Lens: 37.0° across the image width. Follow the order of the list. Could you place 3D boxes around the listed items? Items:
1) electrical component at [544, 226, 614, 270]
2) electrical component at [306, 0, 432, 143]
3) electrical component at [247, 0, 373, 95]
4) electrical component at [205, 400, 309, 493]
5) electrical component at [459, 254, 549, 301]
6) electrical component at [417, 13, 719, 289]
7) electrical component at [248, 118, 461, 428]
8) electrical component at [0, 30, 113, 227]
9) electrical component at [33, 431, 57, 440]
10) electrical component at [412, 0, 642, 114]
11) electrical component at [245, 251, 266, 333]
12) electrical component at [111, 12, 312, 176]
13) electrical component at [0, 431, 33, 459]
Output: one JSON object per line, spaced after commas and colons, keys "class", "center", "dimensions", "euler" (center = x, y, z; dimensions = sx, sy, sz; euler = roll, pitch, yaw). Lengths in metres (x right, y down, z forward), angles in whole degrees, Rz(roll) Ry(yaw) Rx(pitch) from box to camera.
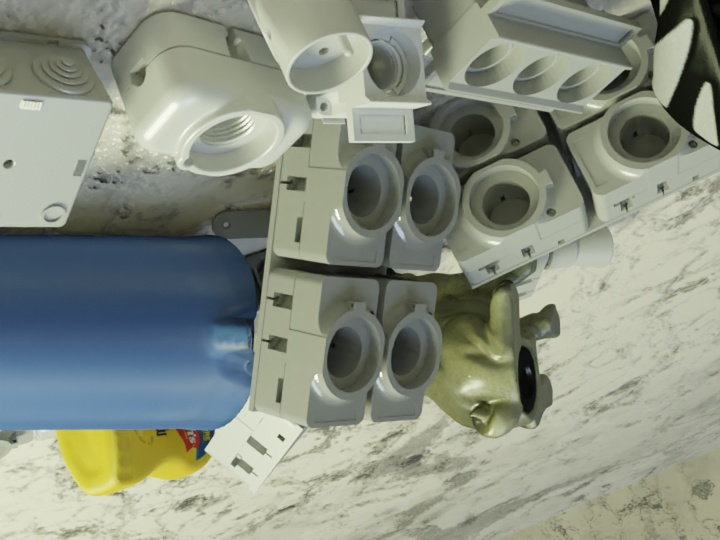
{"class": "electrical component", "center": [0.192, -0.020, 0.982], "dimensions": [0.065, 0.044, 0.044], "euler": [-7, 152, -22]}
{"class": "electrical component", "center": [0.002, -0.108, 0.585], "dimensions": [0.042, 0.081, 0.064], "euler": [-4, 179, -35]}
{"class": "electrical component", "center": [-0.024, -0.120, 0.527], "dimensions": [0.044, 0.077, 0.079], "euler": [-24, 157, 2]}
{"class": "electrical component", "center": [-0.057, 0.098, 0.891], "dimensions": [0.089, 0.062, 0.150], "euler": [-55, 175, 35]}
{"class": "electrical component", "center": [0.121, -0.006, 0.935], "dimensions": [0.056, 0.050, 0.089], "euler": [-18, 156, -11]}
{"class": "electrical component", "center": [0.133, -0.081, 0.717], "dimensions": [0.186, 0.105, 0.060], "euler": [-26, 157, 7]}
{"class": "electrical component", "center": [0.000, 0.000, 0.673], "dimensions": [0.060, 0.186, 0.105], "euler": [9, -176, 44]}
{"class": "electrical component", "center": [-0.177, -0.066, 0.521], "dimensions": [0.100, 0.048, 0.099], "euler": [-2, 136, -40]}
{"class": "electrical component", "center": [-0.260, 0.116, 0.862], "dimensions": [0.062, 0.043, 0.043], "euler": [-13, 155, -19]}
{"class": "electrical component", "center": [0.093, -0.134, 0.621], "dimensions": [0.121, 0.063, 0.079], "euler": [0, 147, -42]}
{"class": "electrical component", "center": [-0.059, 0.019, 0.831], "dimensions": [0.083, 0.047, 0.075], "euler": [-18, 156, -11]}
{"class": "electrical component", "center": [-0.076, -0.090, 0.569], "dimensions": [0.095, 0.059, 0.054], "euler": [4, 145, -47]}
{"class": "electrical component", "center": [-0.330, 0.107, 0.759], "dimensions": [0.186, 0.060, 0.105], "euler": [-12, 154, -23]}
